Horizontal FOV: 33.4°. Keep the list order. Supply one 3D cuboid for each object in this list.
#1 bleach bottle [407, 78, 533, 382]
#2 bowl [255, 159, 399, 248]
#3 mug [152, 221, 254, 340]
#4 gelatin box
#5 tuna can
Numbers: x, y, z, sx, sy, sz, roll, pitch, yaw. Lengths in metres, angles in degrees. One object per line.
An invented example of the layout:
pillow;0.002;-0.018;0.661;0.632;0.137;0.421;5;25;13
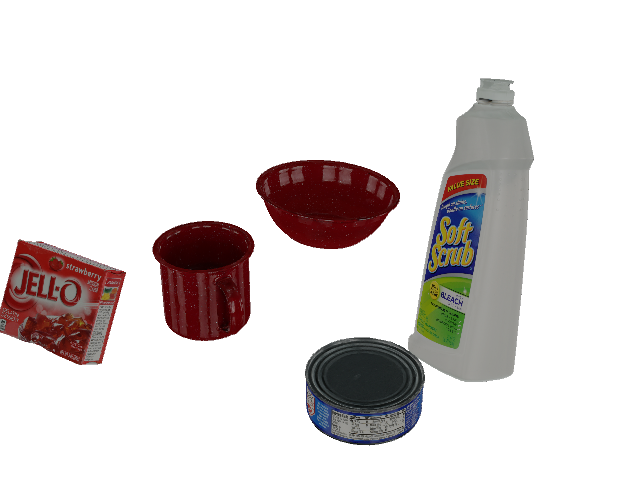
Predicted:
bleach bottle;0.132;-0.012;0.913;0.068;0.251;0.103;-3;15;-29
bowl;0.006;-0.035;1.197;0.162;0.055;0.162;4;27;-2
mug;-0.100;0.044;0.985;0.093;0.081;0.117;-17;34;-27
gelatin box;-0.197;0.046;0.804;0.089;0.073;0.030;18;4;25
tuna can;0.032;0.108;0.770;0.086;0.034;0.086;0;30;0
